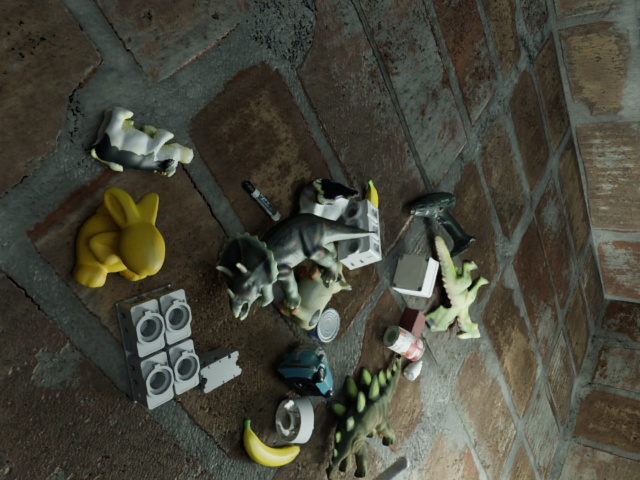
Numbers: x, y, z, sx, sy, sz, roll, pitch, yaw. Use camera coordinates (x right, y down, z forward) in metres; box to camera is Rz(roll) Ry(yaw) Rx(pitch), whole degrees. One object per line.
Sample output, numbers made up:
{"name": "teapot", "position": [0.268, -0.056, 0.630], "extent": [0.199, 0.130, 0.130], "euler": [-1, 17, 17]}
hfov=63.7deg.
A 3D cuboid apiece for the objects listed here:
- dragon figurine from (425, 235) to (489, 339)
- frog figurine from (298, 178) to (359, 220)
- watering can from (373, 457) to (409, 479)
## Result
{"name": "dragon figurine", "position": [0.425, 0.189, 1.688], "extent": [0.404, 0.122, 0.246], "euler": [44, 69, -30]}
{"name": "frog figurine", "position": [0.004, -0.061, 1.214], "extent": [0.139, 0.123, 0.156], "euler": [-35, 155, -48]}
{"name": "watering can", "position": [0.069, 0.649, 1.235], "extent": [0.225, 0.106, 0.341], "euler": [-2, 128, -42]}
